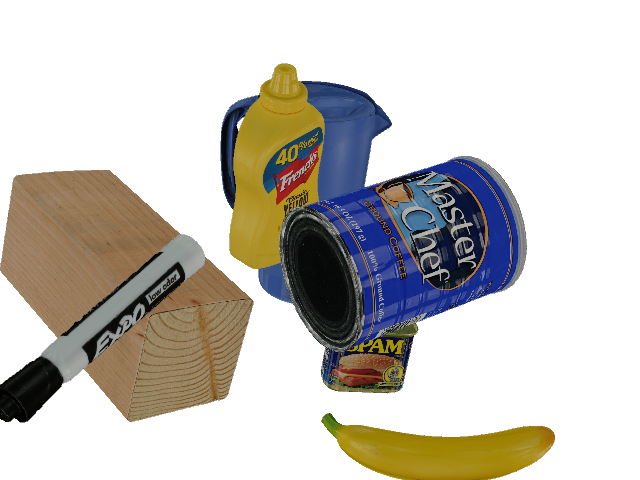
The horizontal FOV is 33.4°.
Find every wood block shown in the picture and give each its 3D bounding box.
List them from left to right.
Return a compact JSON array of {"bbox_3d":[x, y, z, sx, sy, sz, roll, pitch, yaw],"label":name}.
[{"bbox_3d":[-0.153,0.033,0.808,0.090,0.091,0.206,-7,34,-42],"label":"wood block"}]

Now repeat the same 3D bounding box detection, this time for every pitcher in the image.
[{"bbox_3d":[-0.022,-0.054,1.224,0.144,0.243,0.149,-20,36,-41],"label":"pitcher"}]

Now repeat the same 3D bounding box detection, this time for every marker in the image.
[{"bbox_3d":[-0.095,0.037,0.469,0.020,0.020,0.121,0,33,43],"label":"marker"}]

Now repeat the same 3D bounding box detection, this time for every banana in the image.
[{"bbox_3d":[0.100,0.169,0.872,0.197,0.037,0.069,6,37,-4],"label":"banana"}]

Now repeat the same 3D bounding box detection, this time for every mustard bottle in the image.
[{"bbox_3d":[-0.037,-0.071,0.958,0.058,0.192,0.096,32,46,30],"label":"mustard bottle"}]

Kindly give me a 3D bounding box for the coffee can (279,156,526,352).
[{"bbox_3d":[0.057,0.007,0.744,0.140,0.103,0.103,-18,8,-27],"label":"coffee can"}]

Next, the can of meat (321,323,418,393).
[{"bbox_3d":[0.055,0.129,1.244,0.102,0.084,0.057,5,24,-12],"label":"can of meat"}]
